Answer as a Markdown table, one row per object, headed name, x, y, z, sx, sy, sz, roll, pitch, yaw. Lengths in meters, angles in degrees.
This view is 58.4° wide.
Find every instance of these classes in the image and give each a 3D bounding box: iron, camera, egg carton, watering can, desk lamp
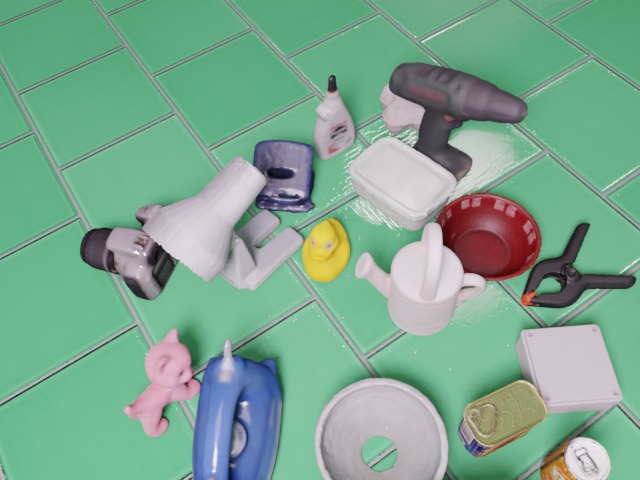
| name | x | y | z | sx | sy | sz | roll | pitch | yaw |
| --- | --- | --- | --- | --- | --- | --- | --- | --- | --- |
| iron | -0.117 | 0.258 | 0.718 | 0.118 | 0.141 | 0.258 | 0 | 58 | 4 |
| camera | -0.302 | 0.005 | 0.913 | 0.136 | 0.101 | 0.143 | 13 | 60 | 12 |
| egg carton | 0.187 | -0.249 | 1.057 | 0.150 | 0.069 | 0.107 | -4 | 58 | 1 |
| watering can | 0.140 | 0.053 | 0.798 | 0.173 | 0.194 | 0.101 | -13 | 58 | -4 |
| desk lamp | -0.137 | -0.014 | 0.847 | 0.117 | 0.214 | 0.203 | 37 | 67 | 23 |

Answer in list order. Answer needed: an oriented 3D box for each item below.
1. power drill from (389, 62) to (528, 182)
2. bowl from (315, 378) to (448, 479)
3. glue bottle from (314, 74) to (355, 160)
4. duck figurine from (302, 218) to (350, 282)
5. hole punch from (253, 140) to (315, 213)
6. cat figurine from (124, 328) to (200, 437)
| name | x | y | z | sx | sy | sz | roll | pitch | yaw |
| --- | --- | --- | --- | --- | --- | --- | --- | --- | --- |
| power drill | 0.215 | -0.192 | 0.937 | 0.229 | 0.208 | 0.076 | 33 | 66 | 22 |
| bowl | 0.078 | 0.269 | 0.738 | 0.167 | 0.075 | 0.167 | -2 | 58 | 3 |
| glue bottle | 0.023 | -0.215 | 0.985 | 0.078 | 0.173 | 0.037 | -34 | 62 | -16 |
| duck figurine | 0.008 | 0.003 | 0.902 | 0.077 | 0.086 | 0.104 | 11 | 59 | 11 |
| hole punch | -0.061 | -0.108 | 0.972 | 0.108 | 0.091 | 0.101 | 4 | 58 | 7 |
| cat figurine | -0.217 | 0.191 | 0.781 | 0.067 | 0.118 | 0.128 | 30 | 65 | 20 |
